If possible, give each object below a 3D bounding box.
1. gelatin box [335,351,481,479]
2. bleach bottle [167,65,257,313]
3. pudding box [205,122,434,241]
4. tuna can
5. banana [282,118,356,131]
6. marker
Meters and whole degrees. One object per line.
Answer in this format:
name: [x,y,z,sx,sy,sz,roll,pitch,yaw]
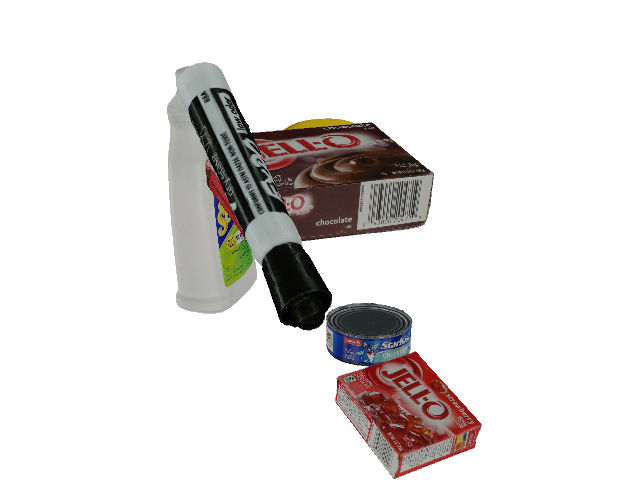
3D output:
gelatin box: [0.063,0.127,0.795,0.073,0.030,0.089,-14,41,-26]
bleach bottle: [-0.124,-0.056,1.124,0.068,0.251,0.102,6,27,25]
pudding box: [-0.003,-0.036,0.630,0.113,0.039,0.090,-5,28,-21]
tuna can: [0.048,0.094,1.064,0.086,0.034,0.086,1,18,-1]
banana: [0.001,-0.066,0.849,0.037,0.069,0.197,-33,4,29]
marker: [-0.024,-0.018,0.376,0.020,0.121,0.020,-17,-36,-13]
